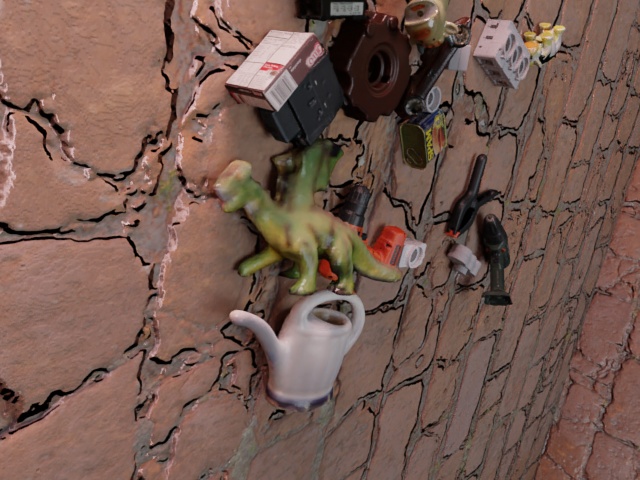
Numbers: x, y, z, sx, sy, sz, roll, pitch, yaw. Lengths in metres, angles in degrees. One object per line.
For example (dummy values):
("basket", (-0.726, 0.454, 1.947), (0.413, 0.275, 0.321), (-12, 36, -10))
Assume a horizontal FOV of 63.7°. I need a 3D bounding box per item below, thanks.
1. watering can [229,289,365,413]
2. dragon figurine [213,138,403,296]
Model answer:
("watering can", (-0.042, 0.191, 0.890), (0.105, 0.222, 0.348), (24, 14, 38))
("dragon figurine", (0.003, -0.042, 0.828), (0.410, 0.242, 0.122), (2, 7, -41))
